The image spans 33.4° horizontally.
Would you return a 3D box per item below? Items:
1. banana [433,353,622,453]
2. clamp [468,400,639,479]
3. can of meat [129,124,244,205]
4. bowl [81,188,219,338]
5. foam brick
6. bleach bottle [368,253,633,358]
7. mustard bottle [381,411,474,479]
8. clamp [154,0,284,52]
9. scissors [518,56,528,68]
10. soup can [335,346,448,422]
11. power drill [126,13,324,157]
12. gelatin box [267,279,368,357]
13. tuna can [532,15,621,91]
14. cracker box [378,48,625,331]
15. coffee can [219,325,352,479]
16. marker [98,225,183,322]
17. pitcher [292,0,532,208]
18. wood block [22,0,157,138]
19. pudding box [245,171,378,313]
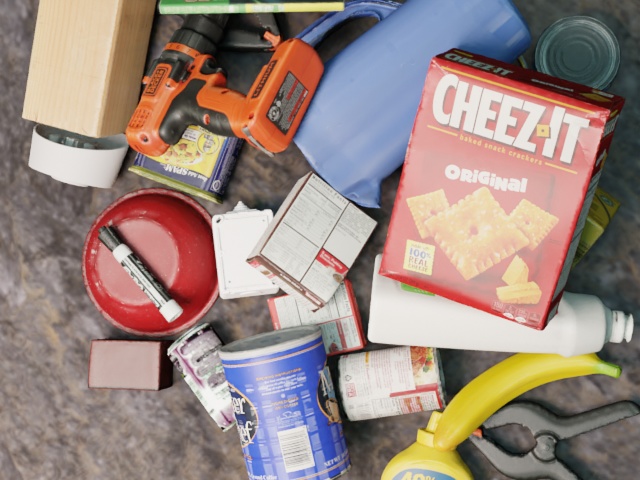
[{"bbox_3d":[0.190,0.144,1.043,0.197,0.070,0.037,-24,115,-5],"label":"banana"},{"bbox_3d":[0.228,0.214,1.051,0.172,0.039,0.120,2,79,15],"label":"clamp"},{"bbox_3d":[-0.137,-0.093,1.119,0.102,0.057,0.084,20,89,10],"label":"can of meat"},{"bbox_3d":[-0.183,0.023,1.122,0.162,0.055,0.162,-1,87,10],"label":"bowl"},{"bbox_3d":[-0.197,0.130,1.121,0.078,0.053,0.051,1,87,8],"label":"foam brick"},{"bbox_3d":[0.175,0.069,1.046,0.251,0.102,0.068,5,116,4],"label":"bleach bottle"},{"bbox_3d":[0.105,0.266,1.061,0.096,0.058,0.191,10,89,8],"label":"mustard bottle"},{"bbox_3d":[-0.119,-0.274,1.133,0.210,0.036,0.164,30,94,10],"label":"clamp"},{"bbox_3d":[0.193,-0.106,1.083,0.096,0.016,0.202,-19,84,10],"label":"scissors"},{"bbox_3d":[0.072,0.141,1.067,0.102,0.068,0.068,-10,86,9],"label":"soup can"},{"bbox_3d":[-0.088,-0.158,1.031,0.188,0.057,0.184,11,72,41],"label":"power drill"},{"bbox_3d":[-0.002,0.086,1.101,0.089,0.030,0.073,-15,84,8],"label":"gelatin box"},{"bbox_3d":[0.256,-0.180,1.067,0.086,0.033,0.086,0,87,10],"label":"tuna can"},{"bbox_3d":[0.157,-0.044,0.955,0.164,0.072,0.214,20,114,19],"label":"cracker box"},{"bbox_3d":[-0.033,0.163,1.038,0.103,0.102,0.140,-12,94,9],"label":"coffee can"},{"bbox_3d":[-0.184,0.033,1.083,0.020,0.020,0.121,-43,81,5],"label":"marker"},{"bbox_3d":[0.075,-0.164,1.042,0.243,0.145,0.149,-40,119,8],"label":"pitcher"},{"bbox_3d":[-0.232,-0.218,1.099,0.091,0.090,0.206,16,104,12],"label":"wood block"},{"bbox_3d":[-0.007,0.001,1.067,0.090,0.039,0.113,37,64,-10],"label":"pudding box"}]
